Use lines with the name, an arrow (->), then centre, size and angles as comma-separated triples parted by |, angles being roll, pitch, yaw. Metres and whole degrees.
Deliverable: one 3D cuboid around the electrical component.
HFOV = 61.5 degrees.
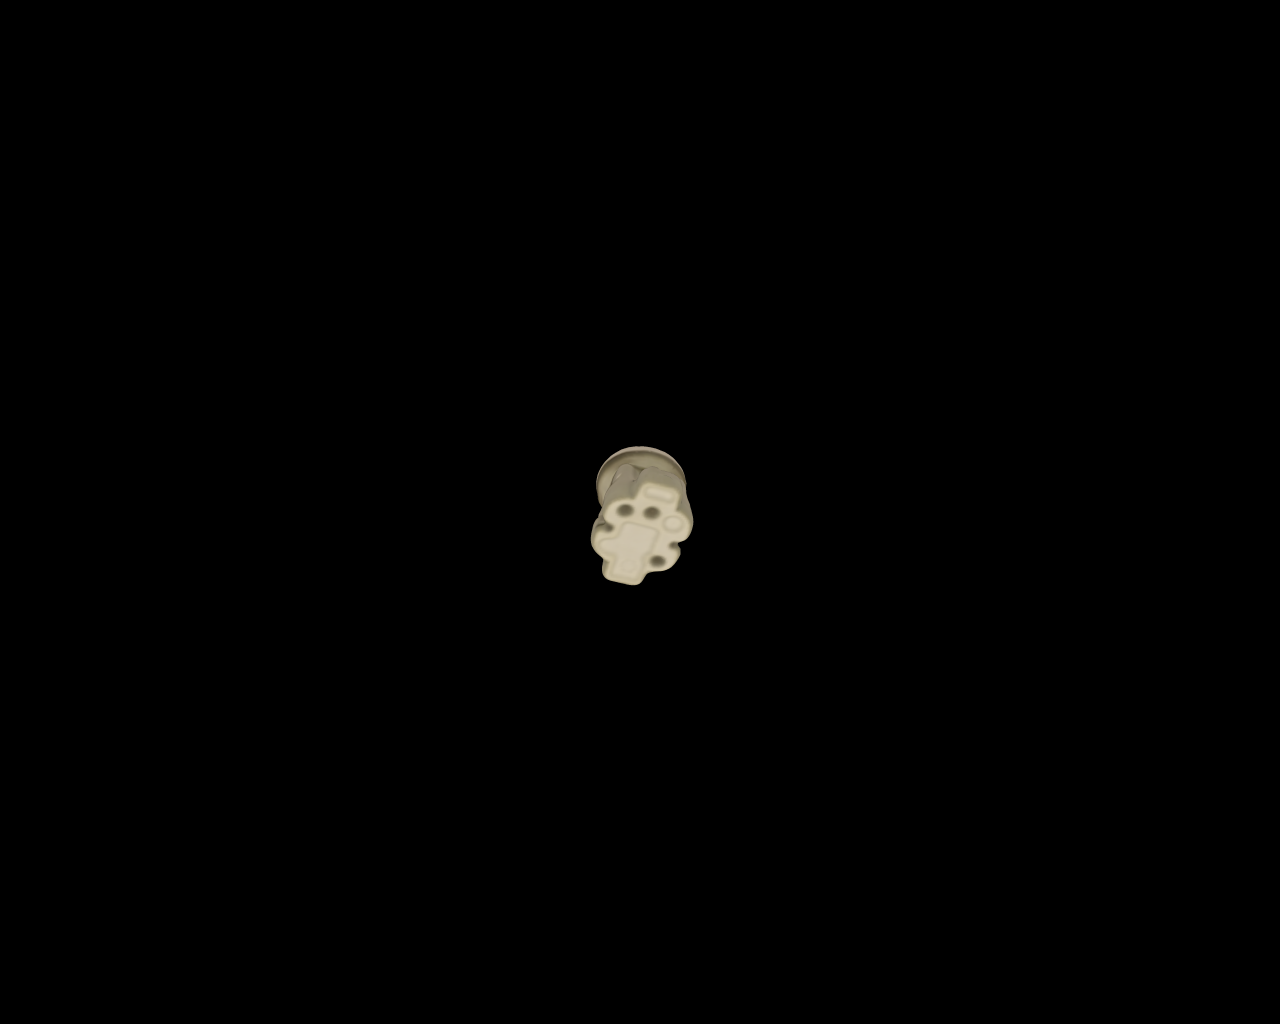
electrical component -> 0.001, -0.003, 0.650 | 0.058, 0.078, 0.057 | 15, 36, -11
